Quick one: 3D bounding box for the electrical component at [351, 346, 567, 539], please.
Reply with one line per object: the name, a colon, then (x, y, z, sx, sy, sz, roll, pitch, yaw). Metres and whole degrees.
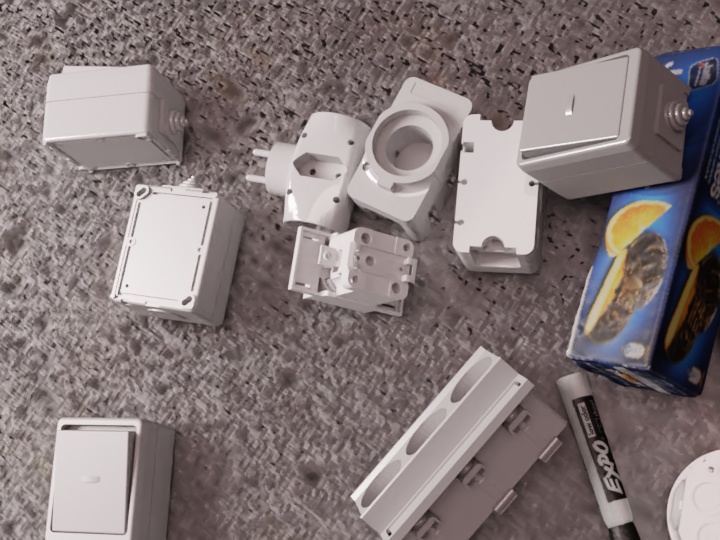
electrical component: (0.060, 0.114, 0.641, 0.063, 0.079, 0.121, 42, 88, -9)

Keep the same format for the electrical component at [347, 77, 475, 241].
electrical component: (0.036, -0.073, 0.705, 0.050, 0.055, 0.089, 26, 83, 19)

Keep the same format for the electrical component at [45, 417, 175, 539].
electrical component: (-0.162, 0.144, 0.694, 0.062, 0.061, 0.096, -1, 75, 14)

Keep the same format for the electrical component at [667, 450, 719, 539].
electrical component: (0.215, 0.139, 0.606, 0.080, 0.051, 0.080, -4, 75, 13)

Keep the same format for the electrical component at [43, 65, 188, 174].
electrical component: (-0.167, -0.110, 0.763, 0.096, 0.061, 0.061, -3, 75, 13)

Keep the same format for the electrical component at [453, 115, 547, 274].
electrical component: (0.091, -0.046, 0.684, 0.050, 0.055, 0.089, 3, 76, 15)

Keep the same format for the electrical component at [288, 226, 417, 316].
electrical component: (0.000, 0.000, 0.684, 0.081, 0.064, 0.042, 14, 77, -26)

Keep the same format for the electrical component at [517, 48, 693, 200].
electrical component: (0.143, -0.085, 0.620, 0.096, 0.061, 0.061, -8, 64, 47)

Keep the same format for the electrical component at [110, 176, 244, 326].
electrical component: (-0.119, -0.015, 0.726, 0.062, 0.061, 0.096, 7, 77, 16)

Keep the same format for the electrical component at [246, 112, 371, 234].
electrical component: (-0.039, -0.066, 0.728, 0.079, 0.043, 0.077, 11, 78, 16)
